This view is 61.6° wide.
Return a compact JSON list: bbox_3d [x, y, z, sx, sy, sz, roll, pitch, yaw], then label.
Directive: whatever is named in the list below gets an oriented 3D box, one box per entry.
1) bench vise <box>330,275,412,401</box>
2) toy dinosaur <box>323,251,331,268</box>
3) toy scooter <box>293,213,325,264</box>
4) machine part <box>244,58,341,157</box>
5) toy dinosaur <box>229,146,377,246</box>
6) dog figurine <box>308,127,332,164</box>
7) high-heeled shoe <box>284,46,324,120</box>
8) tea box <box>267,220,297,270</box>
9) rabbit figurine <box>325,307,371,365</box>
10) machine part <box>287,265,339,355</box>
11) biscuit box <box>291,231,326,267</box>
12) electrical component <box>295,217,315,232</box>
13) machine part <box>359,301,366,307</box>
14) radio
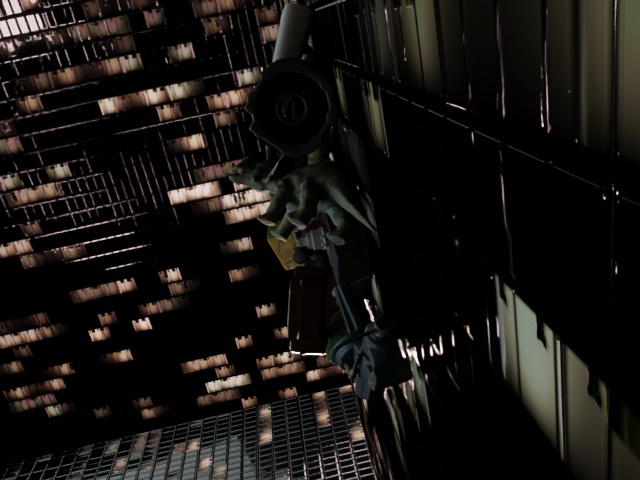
[{"bbox_3d":[0.071,0.162,0.936,0.223,0.129,0.241,77,172,-50],"label":"bench vise"},{"bbox_3d":[0.024,-0.005,1.586,0.472,0.105,0.198,-132,36,-67],"label":"toy dinosaur"},{"bbox_3d":[-0.003,-0.004,1.271,0.075,0.184,0.135,39,159,8],"label":"toy scooter"},{"bbox_3d":[-0.051,-0.248,1.011,0.056,0.179,0.179,-101,-1,-73],"label":"machine part"},{"bbox_3d":[-0.009,-0.096,1.038,0.131,0.405,0.192,35,-110,-43],"label":"toy dinosaur"},{"bbox_3d":[0.002,-0.206,1.265,0.190,0.121,0.172,52,159,-16],"label":"dog figurine"},{"bbox_3d":[-0.054,-0.306,1.146,0.086,0.145,0.249,83,172,-63],"label":"high-heeled shoe"},{"bbox_3d":[-0.089,0.013,1.652,0.169,0.098,0.068,62,-160,-47],"label":"tea box"},{"bbox_3d":[0.082,0.234,1.235,0.159,0.121,0.170,-107,-11,-46],"label":"rabbit figurine"},{"bbox_3d":[-0.010,0.164,1.265,0.201,0.087,0.201,31,-119,-74],"label":"machine part"},{"bbox_3d":[-0.032,0.033,1.486,0.062,0.059,0.203,101,156,-52],"label":"biscuit box"},{"bbox_3d":[-0.017,-0.086,1.432,0.115,0.058,0.134,6,94,55],"label":"electrical component"},{"bbox_3d":[0.091,0.222,1.352,0.079,0.079,0.243,83,175,-71],"label":"machine part"},{"bbox_3d":[0.060,0.032,1.145,0.229,0.073,0.131,84,174,-59],"label":"radio"}]
